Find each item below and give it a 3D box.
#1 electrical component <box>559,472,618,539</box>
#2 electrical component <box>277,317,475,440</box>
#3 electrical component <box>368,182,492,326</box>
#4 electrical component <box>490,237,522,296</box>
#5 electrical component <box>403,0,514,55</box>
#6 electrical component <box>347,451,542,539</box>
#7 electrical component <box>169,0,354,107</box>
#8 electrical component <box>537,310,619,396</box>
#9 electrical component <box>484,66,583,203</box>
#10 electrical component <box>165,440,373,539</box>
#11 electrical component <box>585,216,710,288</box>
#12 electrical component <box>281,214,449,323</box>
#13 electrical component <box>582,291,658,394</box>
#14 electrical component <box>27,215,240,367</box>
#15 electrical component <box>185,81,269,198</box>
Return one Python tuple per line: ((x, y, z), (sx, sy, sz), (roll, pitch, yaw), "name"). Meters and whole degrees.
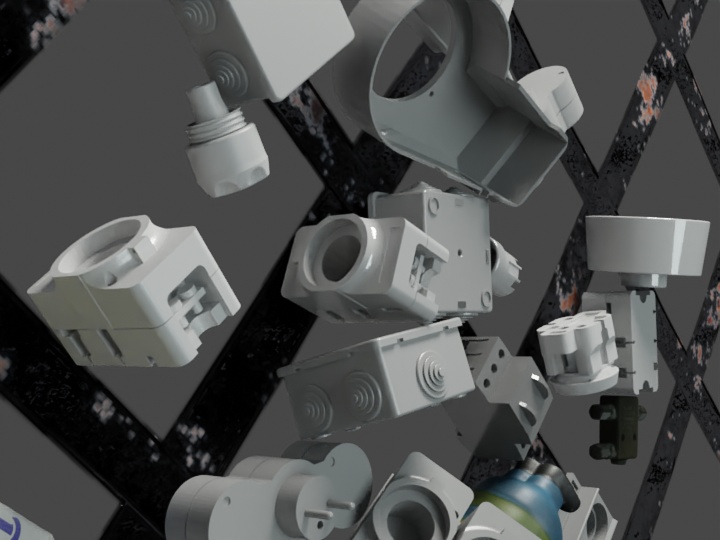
((0.148, 0.232, 0.847), (0.078, 0.063, 0.121), (57, 48, -30), "electrical component")
((0.012, 0.069, 0.673), (0.100, 0.100, 0.048), (-10, 82, -50), "electrical component")
((0.052, -0.010, 0.761), (0.100, 0.048, 0.099), (3, 84, -51), "electrical component")
((0.099, -0.002, 0.826), (0.046, 0.040, 0.040), (27, 67, -52), "electrical component")
((0.074, -0.226, 0.798), (0.078, 0.057, 0.113), (40, 59, -41), "electrical component")
((0.023, 0.214, 0.652), (0.105, 0.060, 0.186), (35, 55, 6), "electrical component")
((-0.060, -0.155, 0.641), (0.099, 0.048, 0.099), (-49, 123, -40), "electrical component")
((0.187, 0.072, 0.909), (0.078, 0.058, 0.057), (-20, 99, -49), "electrical component")
((0.126, -0.123, 0.855), (0.138, 0.052, 0.073), (-54, 126, -37), "electrical component")
((-0.037, 0.137, 0.626), (0.138, 0.074, 0.052), (-10, 95, -50), "electrical component")
((0.255, -0.015, 0.961), (0.108, 0.108, 0.060), (1, 92, -50), "electrical component")
((0.000, 0.000, 0.668), (0.056, 0.089, 0.050), (32, 63, -44), "electrical component")
((0.228, 0.064, 0.959), (0.050, 0.056, 0.089), (1, 86, -50), "electrical component")
((-0.115, 0.010, 0.532), (0.050, 0.089, 0.055), (-50, 124, -39), "electrical component")
((-0.080, -0.076, 0.616), (0.043, 0.043, 0.062), (-37, 113, -45), "electrical component")
